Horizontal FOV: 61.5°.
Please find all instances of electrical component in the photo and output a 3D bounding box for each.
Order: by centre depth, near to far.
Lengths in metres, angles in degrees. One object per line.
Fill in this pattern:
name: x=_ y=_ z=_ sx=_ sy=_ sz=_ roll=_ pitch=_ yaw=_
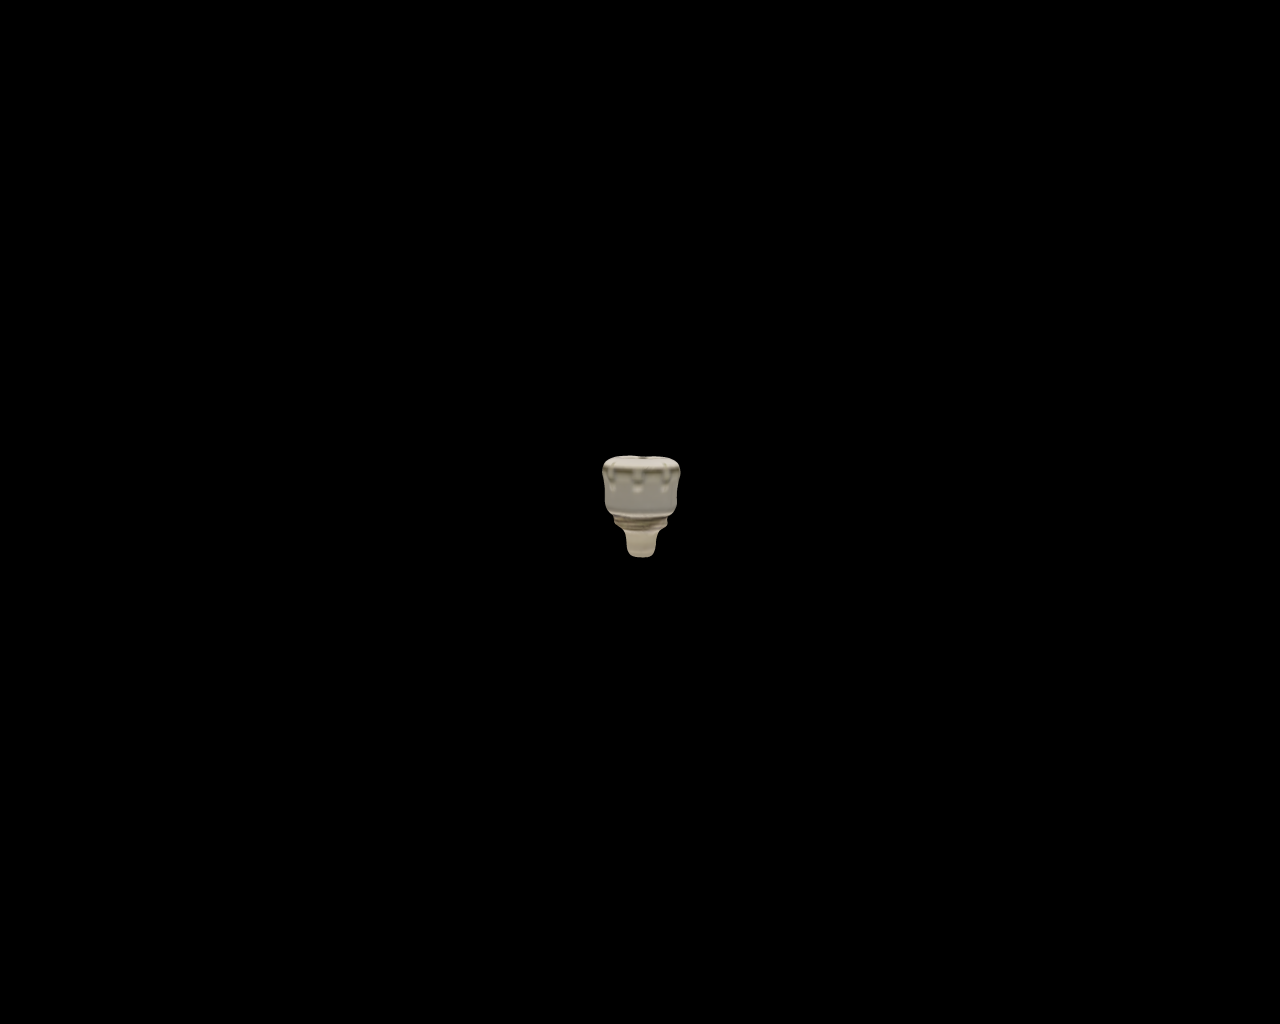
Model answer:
electrical component: x=0.001 y=-0.003 z=0.650 sx=0.048 sy=0.062 sz=0.048 roll=0 pitch=7 yaw=0
